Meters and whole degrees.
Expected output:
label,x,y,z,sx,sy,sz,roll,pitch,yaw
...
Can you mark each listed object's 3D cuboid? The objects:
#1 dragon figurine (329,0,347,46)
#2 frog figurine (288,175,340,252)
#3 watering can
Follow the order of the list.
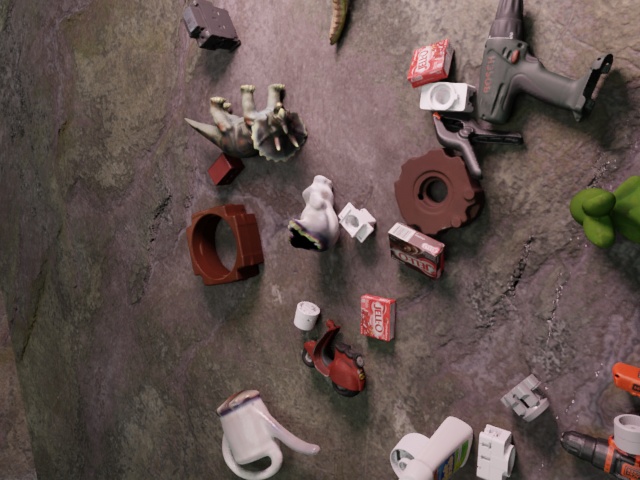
label,x,y,z,sx,sy,sz,roll,pitch,yaw
dragon figurine,0.021,-0.608,1.000,0.123,0.244,0.406,16,103,28
frog figurine,0.004,-0.058,1.154,0.123,0.134,0.162,18,63,30
watering can,-0.152,0.492,1.326,0.343,0.104,0.226,-34,75,35
